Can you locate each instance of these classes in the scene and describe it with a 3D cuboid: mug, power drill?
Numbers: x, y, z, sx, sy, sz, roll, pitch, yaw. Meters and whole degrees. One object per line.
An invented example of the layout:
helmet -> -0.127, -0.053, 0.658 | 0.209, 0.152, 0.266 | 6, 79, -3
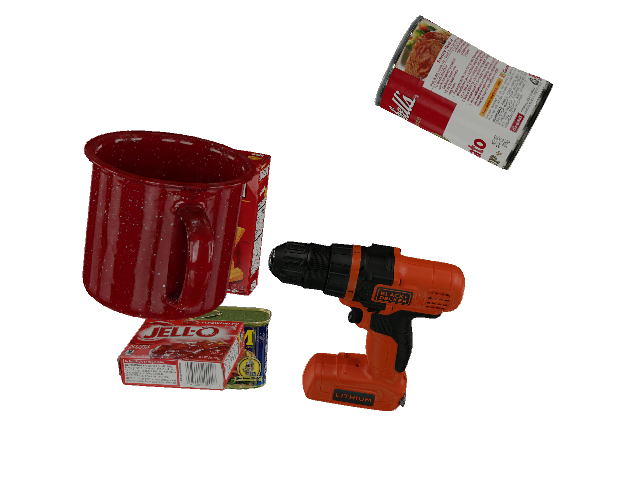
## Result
mug -> -0.082, -0.004, 0.578 | 0.093, 0.081, 0.117 | -1, 23, -27
power drill -> 0.032, 0.082, 1.037 | 0.184, 0.188, 0.057 | 10, 43, -2

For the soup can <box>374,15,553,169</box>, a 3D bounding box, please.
soup can -> 0.097, -0.100, 0.727 | 0.102, 0.068, 0.068 | 28, 3, 6

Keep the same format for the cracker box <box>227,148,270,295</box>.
cracker box -> -0.171, -0.033, 1.623 | 0.164, 0.214, 0.072 | 10, 19, 7

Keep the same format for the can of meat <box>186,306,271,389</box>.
can of meat -> -0.110, 0.124, 1.234 | 0.102, 0.084, 0.057 | 3, 13, 0

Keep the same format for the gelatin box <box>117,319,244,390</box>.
gelatin box -> -0.114, 0.092, 0.885 | 0.089, 0.030, 0.073 | 2, 22, 10
